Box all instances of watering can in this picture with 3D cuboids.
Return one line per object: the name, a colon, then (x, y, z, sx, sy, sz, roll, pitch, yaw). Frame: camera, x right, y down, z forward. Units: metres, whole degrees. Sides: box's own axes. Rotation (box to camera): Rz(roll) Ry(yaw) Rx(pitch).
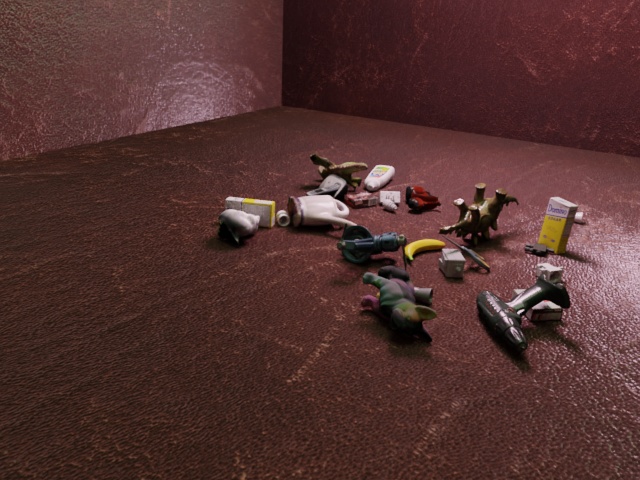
watering can: (0.006, -0.094, 1.866, 0.225, 0.102, 0.353, -5, 24, -16)

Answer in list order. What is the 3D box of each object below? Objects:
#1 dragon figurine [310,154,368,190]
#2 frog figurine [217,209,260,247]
dragon figurine: (0.068, -0.316, 2.246, 0.242, 0.123, 0.407, 17, -8, -3)
frog figurine: (-0.263, -0.061, 1.747, 0.137, 0.121, 0.162, -2, 25, 46)
